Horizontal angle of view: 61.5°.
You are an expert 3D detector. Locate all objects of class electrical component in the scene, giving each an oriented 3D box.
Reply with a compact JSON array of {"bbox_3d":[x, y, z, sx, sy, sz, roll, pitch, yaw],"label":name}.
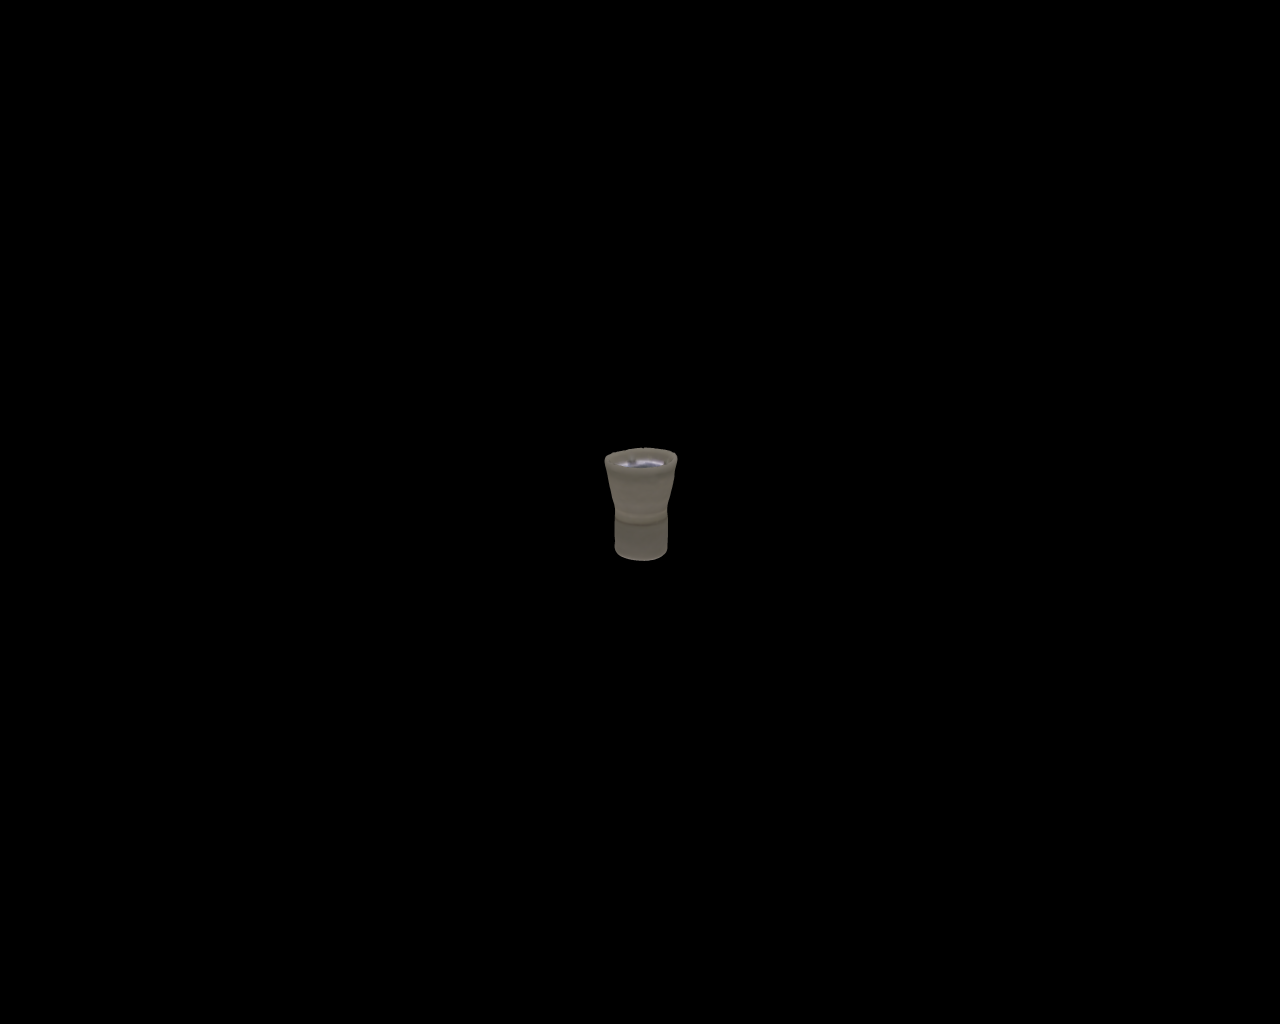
[{"bbox_3d":[0.001,-0.003,0.650,0.044,0.065,0.044,0,20,0],"label":"electrical component"}]
